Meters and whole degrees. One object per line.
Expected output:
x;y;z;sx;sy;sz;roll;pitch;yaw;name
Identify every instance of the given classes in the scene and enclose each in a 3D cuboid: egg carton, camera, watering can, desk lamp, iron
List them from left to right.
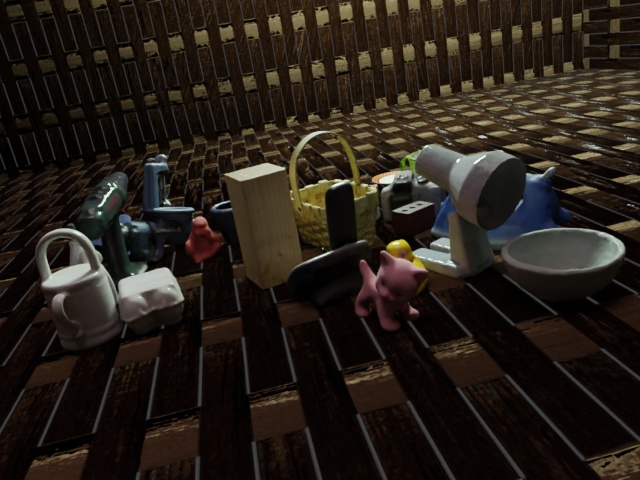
-0.402;0.072;0.944;0.101;0.194;0.172;-17;21;-20;watering can
-0.295;0.102;0.994;0.107;0.069;0.150;-16;20;-18;egg carton
0.214;-0.112;1.303;0.143;0.101;0.137;-4;20;16;camera
0.232;-0.049;0.945;0.118;0.214;0.202;-22;23;-31;desk lamp
0.317;-0.065;1.057;0.257;0.141;0.119;4;24;35;iron

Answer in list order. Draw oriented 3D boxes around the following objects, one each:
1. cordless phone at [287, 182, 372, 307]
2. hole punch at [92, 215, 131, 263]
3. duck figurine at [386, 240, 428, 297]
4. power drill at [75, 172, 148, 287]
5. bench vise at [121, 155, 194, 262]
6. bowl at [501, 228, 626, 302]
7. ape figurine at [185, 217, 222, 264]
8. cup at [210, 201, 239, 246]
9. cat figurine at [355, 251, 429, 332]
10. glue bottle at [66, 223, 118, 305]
0.009;0.003;0.949;0.148;0.185;0.093;-21;22;-29;cordless phone
-0.496;-0.004;1.362;0.108;0.091;0.101;-12;19;-5;hole punch
0.134;0.040;0.933;0.077;0.086;0.105;2;23;31;duck figurine
-0.427;-0.019;1.192;0.075;0.209;0.229;-9;19;2;power drill
-0.368;-0.071;1.292;0.121;0.220;0.208;-3;21;20;bench vise
0.352;0.044;0.834;0.167;0.075;0.167;-9;19;3;bowl
-0.256;-0.005;1.245;0.078;0.092;0.076;-10;19;-1;ape figurine
-0.181;-0.039;1.298;0.117;0.095;0.091;-9;19;4;cup
0.100;0.064;0.835;0.067;0.118;0.127;-21;22;-30;cat figurine
-0.429;0.052;1.046;0.078;0.173;0.037;-24;24;-34;glue bottle
